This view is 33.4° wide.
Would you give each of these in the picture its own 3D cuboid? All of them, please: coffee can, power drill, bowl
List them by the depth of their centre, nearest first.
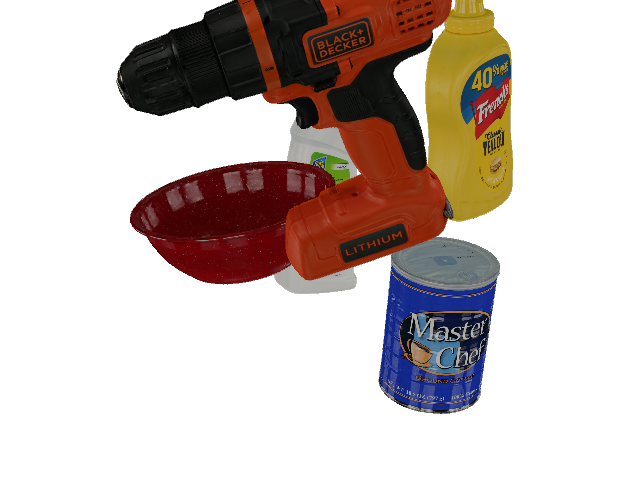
[{"bbox_3d":[-0.005,-0.063,0.615,0.184,0.187,0.057,-18,45,0],"label":"power drill"},{"bbox_3d":[-0.064,-0.010,0.837,0.162,0.055,0.162,-8,23,3],"label":"bowl"},{"bbox_3d":[0.113,0.081,1.033,0.103,0.140,0.103,3,25,-2],"label":"coffee can"}]

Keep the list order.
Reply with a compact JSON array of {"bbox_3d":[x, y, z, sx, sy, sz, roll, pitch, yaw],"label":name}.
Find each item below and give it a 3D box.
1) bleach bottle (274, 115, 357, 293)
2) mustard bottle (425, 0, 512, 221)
[{"bbox_3d":[0.005,-0.064,1.269,0.102,0.251,0.068,-4,22,-29],"label":"bleach bottle"},{"bbox_3d":[0.128,-0.119,0.911,0.058,0.192,0.096,17,32,39],"label":"mustard bottle"}]
